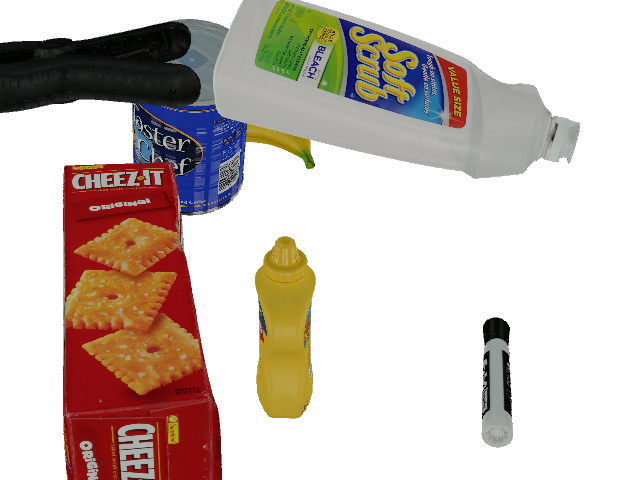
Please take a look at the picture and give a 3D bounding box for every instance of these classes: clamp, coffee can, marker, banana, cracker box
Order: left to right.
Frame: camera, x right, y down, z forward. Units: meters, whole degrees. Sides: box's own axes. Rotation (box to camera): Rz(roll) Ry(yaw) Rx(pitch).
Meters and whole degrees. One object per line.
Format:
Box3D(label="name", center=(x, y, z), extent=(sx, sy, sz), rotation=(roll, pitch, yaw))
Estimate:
Box3D(label="clamp", center=(-0.155, -0.109, 0.664), extent=(0.171, 0.039, 0.120), rotation=(0, 21, 0))
Box3D(label="cracker box", center=(-0.098, 0.079, 0.576), extent=(0.072, 0.164, 0.214), rotation=(-4, 34, -10))
Box3D(label="coffee can", center=(-0.114, -0.106, 0.932), extent=(0.102, 0.103, 0.140), rotation=(0, -40, -9))
Box3D(label="banana", center=(-0.094, -0.129, 1.292), extent=(0.198, 0.037, 0.069), rotation=(8, 40, 15))
Box3D(label="marker", center=(0.116, 0.089, 0.699), extent=(0.020, 0.020, 0.121), rotation=(0, 30, 9))

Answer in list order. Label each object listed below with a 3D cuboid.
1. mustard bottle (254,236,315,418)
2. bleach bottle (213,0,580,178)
Box3D(label="mustard bottle", center=(-0.034, 0.077, 1.039), extent=(0.058, 0.192, 0.096), rotation=(2, 38, -1))
Box3D(label="bleach bottle", center=(0.057, -0.105, 0.753), extent=(0.251, 0.102, 0.068), rotation=(15, -29, 9))
